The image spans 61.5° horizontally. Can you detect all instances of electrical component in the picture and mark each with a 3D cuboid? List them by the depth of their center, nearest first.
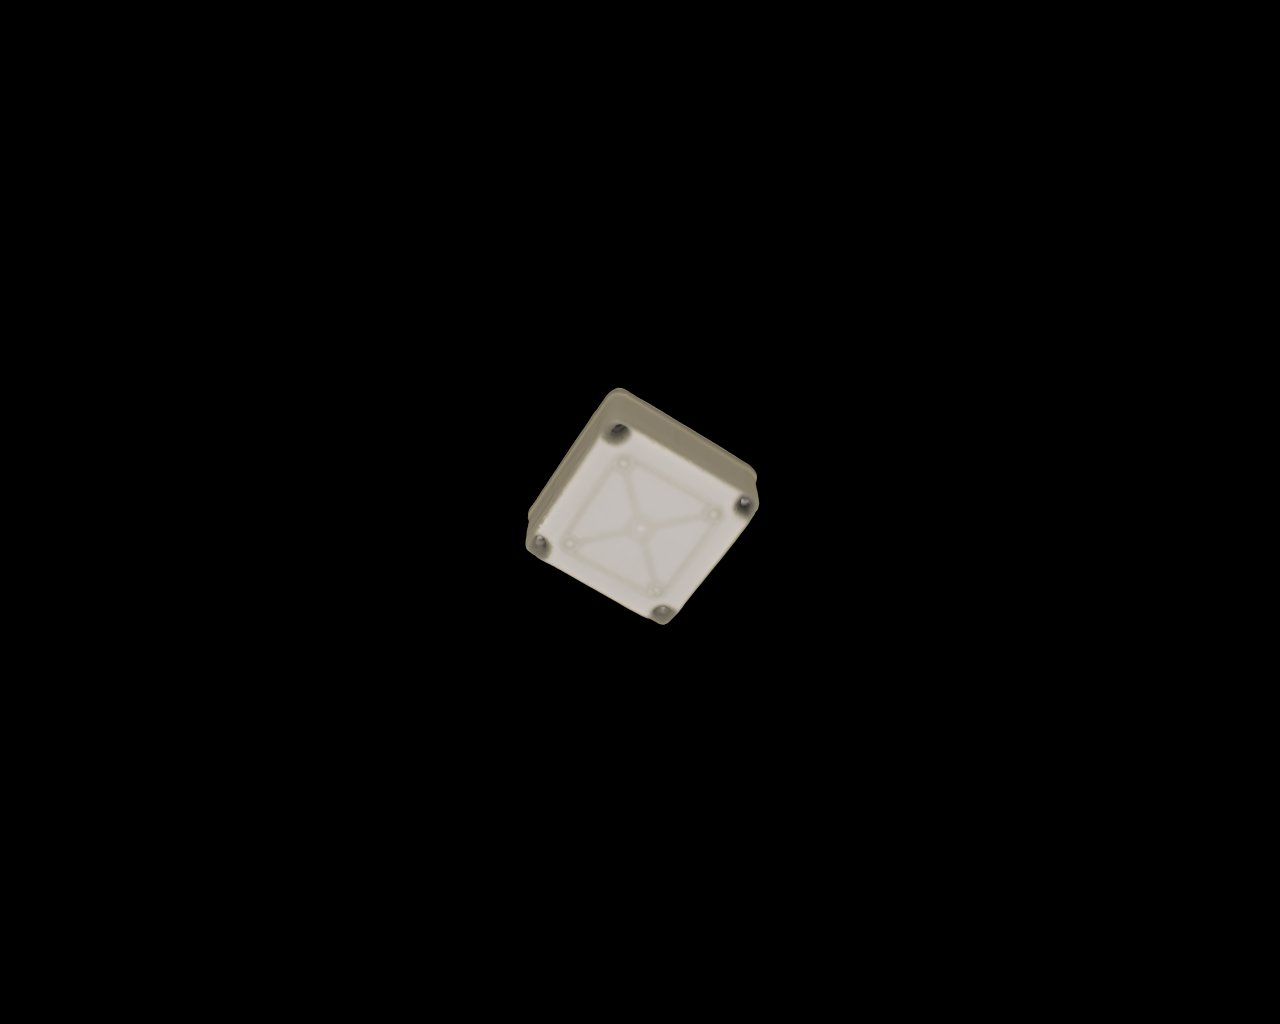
[{"bbox_3d":[0.001,-0.003,0.650,0.109,0.108,0.056,30,23,-14],"label":"electrical component"}]
